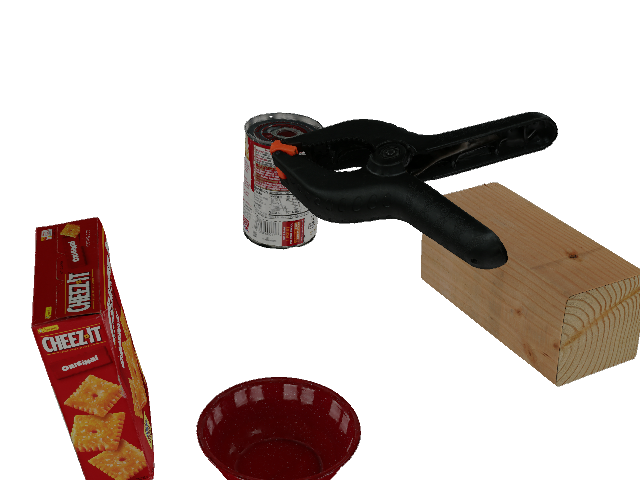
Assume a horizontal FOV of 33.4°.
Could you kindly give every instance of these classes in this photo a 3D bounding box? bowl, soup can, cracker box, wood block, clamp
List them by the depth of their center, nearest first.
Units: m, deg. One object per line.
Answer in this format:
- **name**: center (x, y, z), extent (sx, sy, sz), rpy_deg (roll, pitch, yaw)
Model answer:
- **clamp**: center (0.047, -0.032, 0.624), extent (0.172, 0.039, 0.120), rpy_deg (-1, 38, 21)
- **soup can**: center (-0.034, -0.051, 0.930), extent (0.068, 0.102, 0.068), rpy_deg (3, 29, -2)
- **wood block**: center (0.186, 0.032, 0.969), extent (0.090, 0.090, 0.206), rpy_deg (-14, 31, -25)
- **cracker box**: center (-0.218, 0.110, 1.036), extent (0.072, 0.214, 0.164), rpy_deg (-12, 35, -6)
- **bowl**: center (-0.041, 0.205, 1.060), extent (0.162, 0.055, 0.162), rpy_deg (1, 30, -1)
